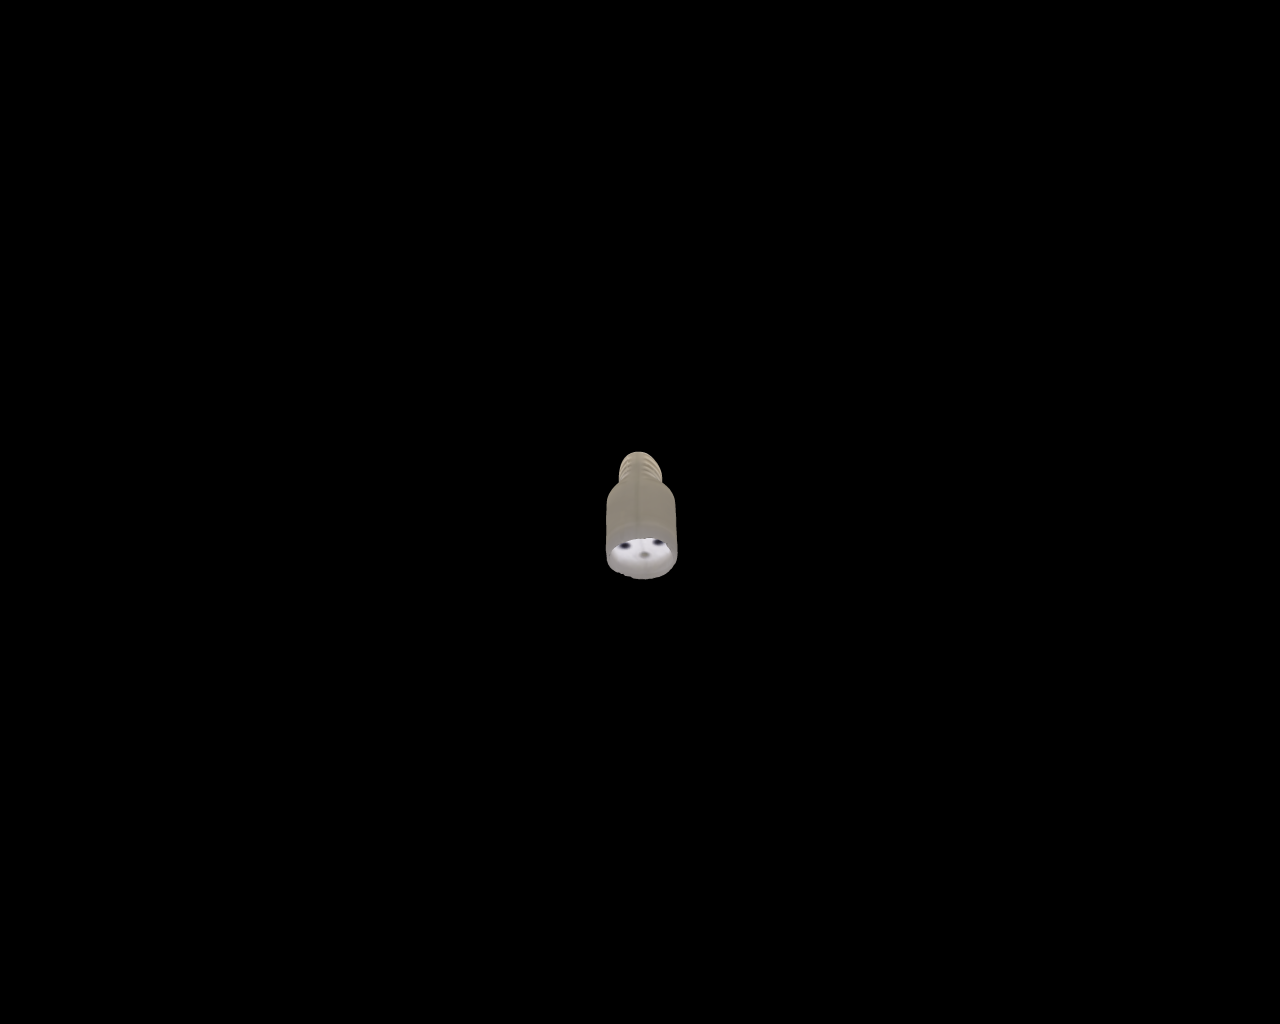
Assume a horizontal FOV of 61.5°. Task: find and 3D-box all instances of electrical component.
[{"bbox_3d":[0.001,-0.003,0.650,0.043,0.081,0.043,0,-39,0],"label":"electrical component"}]
